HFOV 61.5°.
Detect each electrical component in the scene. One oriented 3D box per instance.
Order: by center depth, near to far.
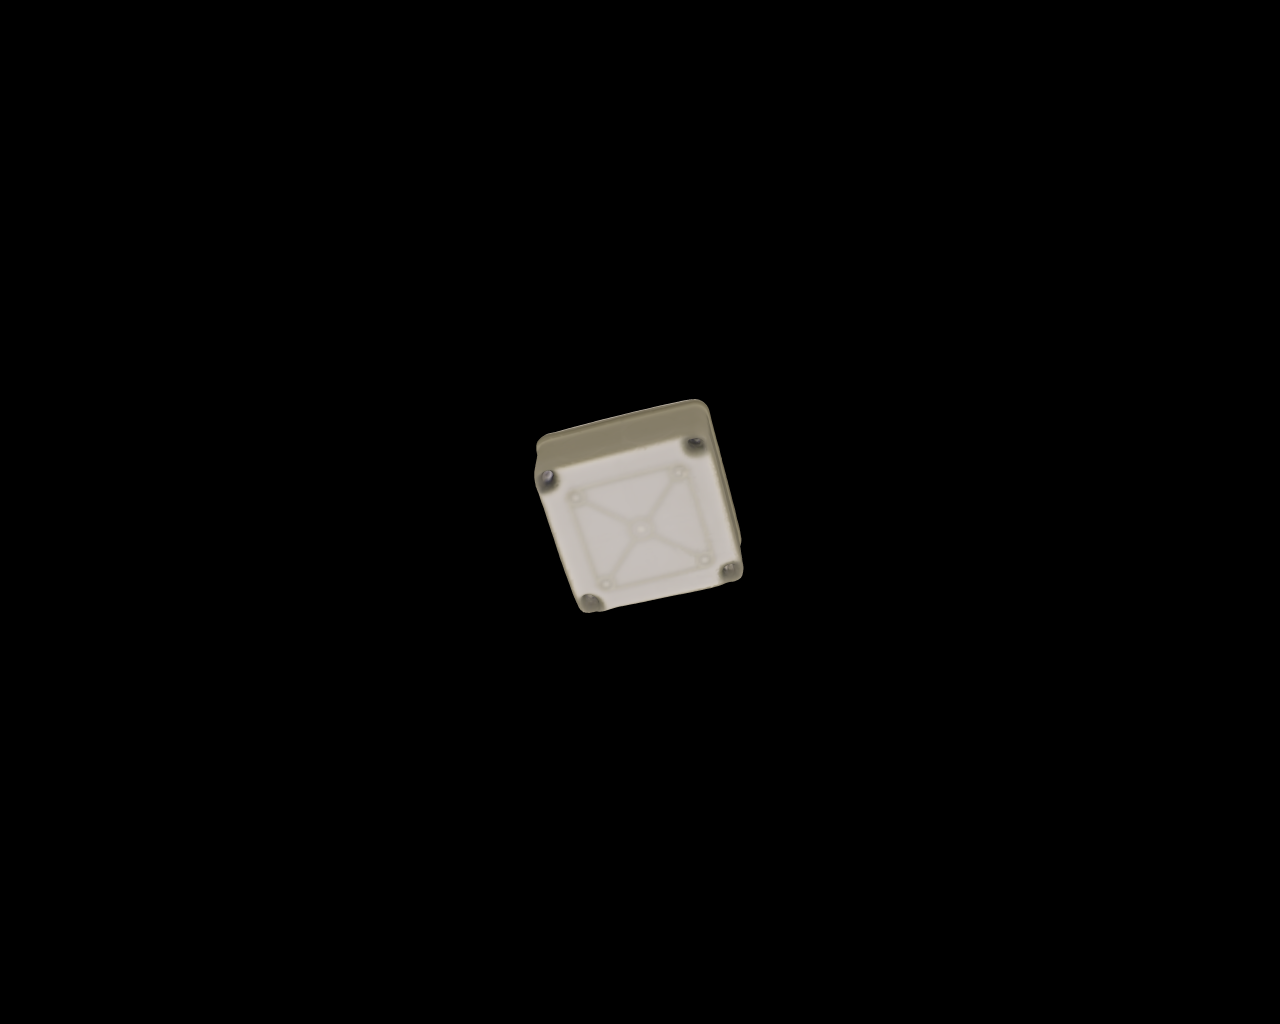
[{"bbox_3d":[0.001,-0.003,0.650,0.109,0.108,0.056,-13,28,7],"label":"electrical component"}]
